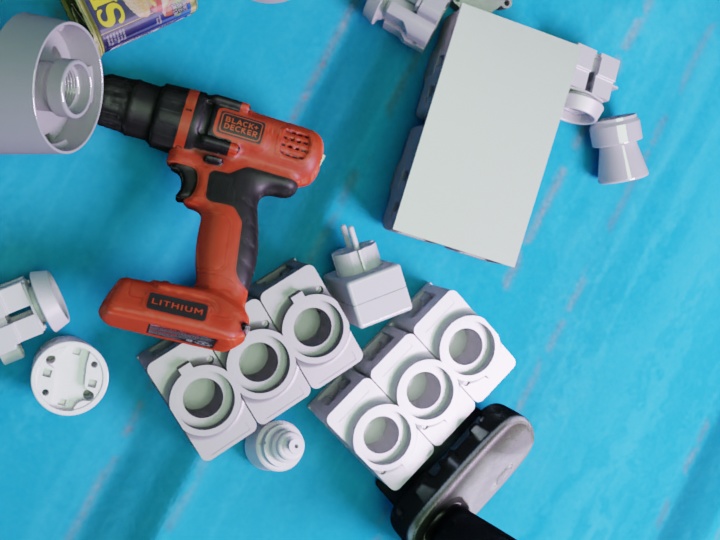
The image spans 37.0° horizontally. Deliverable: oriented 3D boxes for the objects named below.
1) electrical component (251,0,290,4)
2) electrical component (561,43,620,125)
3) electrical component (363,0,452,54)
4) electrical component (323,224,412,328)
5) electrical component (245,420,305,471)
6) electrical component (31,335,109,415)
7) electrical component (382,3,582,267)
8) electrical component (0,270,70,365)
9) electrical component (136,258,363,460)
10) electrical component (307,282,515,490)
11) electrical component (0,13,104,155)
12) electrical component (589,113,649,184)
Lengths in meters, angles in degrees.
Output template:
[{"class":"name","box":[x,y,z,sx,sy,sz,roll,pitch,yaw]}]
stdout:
[{"class":"electrical component","box":[-0.070,-0.264,0.829,0.099,0.064,0.099,1,83,-13]},{"class":"electrical component","box":[0.191,-0.159,0.930,0.066,0.048,0.055,18,82,-20]},{"class":"electrical component","box":[0.039,-0.213,0.858,0.057,0.078,0.058,29,86,-1]},{"class":"electrical component","box":[0.000,0.000,0.867,0.047,0.066,0.076,-20,102,-16]},{"class":"electrical component","box":[-0.064,0.140,0.856,0.040,0.078,0.040,4,80,-23]},{"class":"electrical component","box":[-0.219,0.077,0.807,0.055,0.047,0.055,-2,96,-19]},{"class":"electrical component","box":[0.097,-0.108,0.884,0.105,0.060,0.186,17,90,-11]},{"class":"electrical component","box":[-0.249,0.030,0.793,0.055,0.048,0.066,-23,103,-8]},{"class":"electrical component","box":[-0.085,0.069,0.846,0.150,0.062,0.089,-33,105,-14]},{"class":"electrical component","box":[0.045,0.096,0.895,0.150,0.062,0.089,-45,108,-10]},{"class":"electrical component","box":[-0.222,-0.126,0.742,0.064,0.099,0.099,8,94,15]},{"class":"electrical component","box":[0.228,-0.107,0.948,0.045,0.045,0.055,-15,100,-18]}]
